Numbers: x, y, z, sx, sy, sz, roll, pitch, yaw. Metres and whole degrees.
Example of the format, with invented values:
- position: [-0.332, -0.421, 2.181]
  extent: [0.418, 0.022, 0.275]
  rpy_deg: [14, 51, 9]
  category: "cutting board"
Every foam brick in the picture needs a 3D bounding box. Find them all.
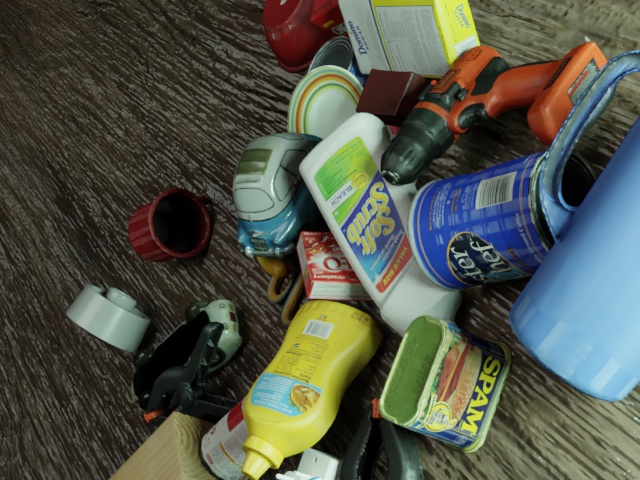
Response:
- position: [0.086, -0.149, 1.149]
  extent: [0.078, 0.051, 0.053]
  rpy_deg: [19, 86, 56]
  category: "foam brick"

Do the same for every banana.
- position: [-0.052, -0.030, 1.257]
  extent: [0.070, 0.037, 0.197]
  rpy_deg: [-39, 34, 46]
  category: "banana"

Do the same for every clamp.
- position: [-0.137, 0.182, 1.224]
  extent: [0.172, 0.039, 0.120]
  rpy_deg: [-43, 67, 37]
  category: "clamp"
- position: [0.044, 0.252, 0.969]
  extent: [0.165, 0.036, 0.210]
  rpy_deg: [-23, 56, 44]
  category: "clamp"

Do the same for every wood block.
- position: [-0.180, 0.297, 1.194]
  extent: [0.206, 0.090, 0.090]
  rpy_deg: [-47, 38, 25]
  category: "wood block"

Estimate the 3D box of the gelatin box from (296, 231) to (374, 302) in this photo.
- position: [0.026, 0.026, 1.088]
  extent: [0.073, 0.089, 0.030]
  rpy_deg: [-103, 21, -45]
  category: "gelatin box"

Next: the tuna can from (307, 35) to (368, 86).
- position: [0.022, -0.199, 1.280]
  extent: [0.086, 0.033, 0.086]
  rpy_deg: [-31, 47, 40]
  category: "tuna can"

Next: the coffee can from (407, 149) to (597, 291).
- position: [0.160, -0.016, 0.922]
  extent: [0.141, 0.102, 0.103]
  rpy_deg: [-14, 58, 49]
  category: "coffee can"

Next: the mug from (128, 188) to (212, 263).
- position: [-0.197, -0.023, 1.427]
  extent: [0.082, 0.093, 0.117]
  rpy_deg: [-17, 25, 53]
  category: "mug"

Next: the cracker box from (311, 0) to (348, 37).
- position: [0.076, -0.364, 1.276]
  extent: [0.164, 0.072, 0.213]
  rpy_deg: [-20, 54, 46]
  category: "cracker box"

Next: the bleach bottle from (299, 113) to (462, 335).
- position: [0.073, -0.002, 1.033]
  extent: [0.103, 0.068, 0.251]
  rpy_deg: [-40, 57, 17]
  category: "bleach bottle"

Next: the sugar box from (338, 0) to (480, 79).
- position: [0.096, -0.223, 1.146]
  extent: [0.048, 0.093, 0.176]
  rpy_deg: [-30, 25, -22]
  category: "sugar box"

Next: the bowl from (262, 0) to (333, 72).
- position: [-0.026, -0.303, 1.390]
  extent: [0.162, 0.055, 0.162]
  rpy_deg: [-31, 47, 40]
  category: "bowl"

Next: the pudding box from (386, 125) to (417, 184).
- position: [0.059, -0.067, 1.138]
  extent: [0.090, 0.039, 0.113]
  rpy_deg: [17, 85, 48]
  category: "pudding box"

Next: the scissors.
- position: [-0.008, 0.001, 1.212]
  extent: [0.096, 0.016, 0.202]
  rpy_deg: [11, 78, 55]
  category: "scissors"

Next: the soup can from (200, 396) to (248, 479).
- position: [-0.071, 0.204, 1.125]
  extent: [0.102, 0.068, 0.068]
  rpy_deg: [-45, 39, 27]
  category: "soup can"

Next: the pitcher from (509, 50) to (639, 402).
- position: [0.240, -0.010, 0.784]
  extent: [0.243, 0.144, 0.149]
  rpy_deg: [-56, 38, 18]
  category: "pitcher"

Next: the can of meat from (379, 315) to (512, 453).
- position: [0.107, 0.123, 0.923]
  extent: [0.058, 0.083, 0.102]
  rpy_deg: [13, 80, 55]
  category: "can of meat"

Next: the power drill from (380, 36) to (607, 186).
- position: [0.159, -0.118, 0.980]
  extent: [0.188, 0.057, 0.184]
  rpy_deg: [6, 50, 51]
  category: "power drill"

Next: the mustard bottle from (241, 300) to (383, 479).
- position: [-0.021, 0.150, 1.045]
  extent: [0.096, 0.058, 0.191]
  rpy_deg: [11, 56, 38]
  category: "mustard bottle"
